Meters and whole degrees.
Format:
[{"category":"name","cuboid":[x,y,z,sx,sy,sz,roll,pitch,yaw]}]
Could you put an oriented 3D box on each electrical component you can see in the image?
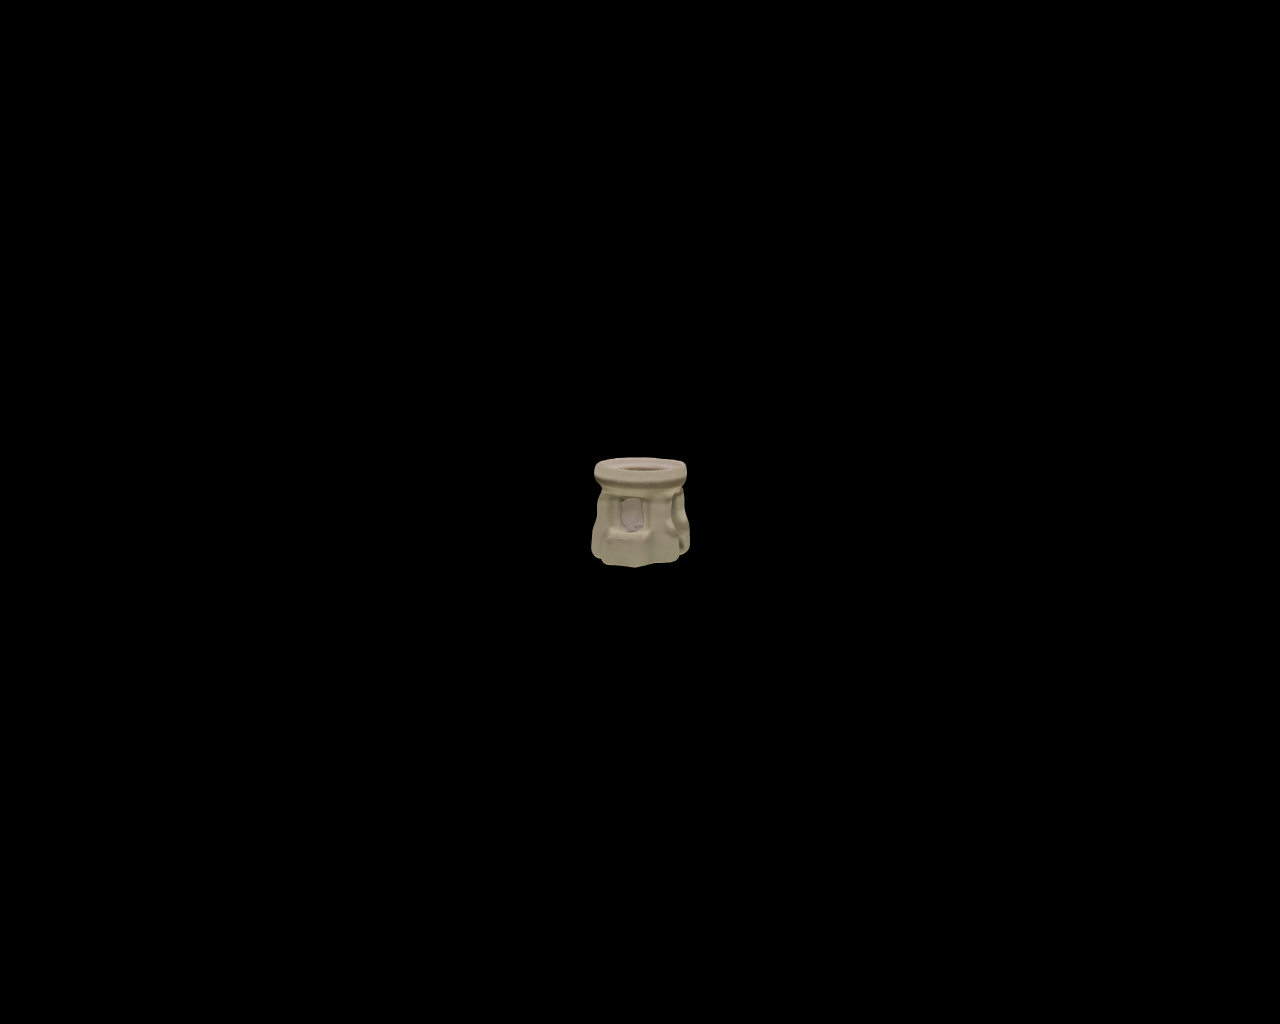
[{"category":"electrical component","cuboid":[0.001,-0.003,0.650,0.058,0.057,0.078,4,13,19]}]
